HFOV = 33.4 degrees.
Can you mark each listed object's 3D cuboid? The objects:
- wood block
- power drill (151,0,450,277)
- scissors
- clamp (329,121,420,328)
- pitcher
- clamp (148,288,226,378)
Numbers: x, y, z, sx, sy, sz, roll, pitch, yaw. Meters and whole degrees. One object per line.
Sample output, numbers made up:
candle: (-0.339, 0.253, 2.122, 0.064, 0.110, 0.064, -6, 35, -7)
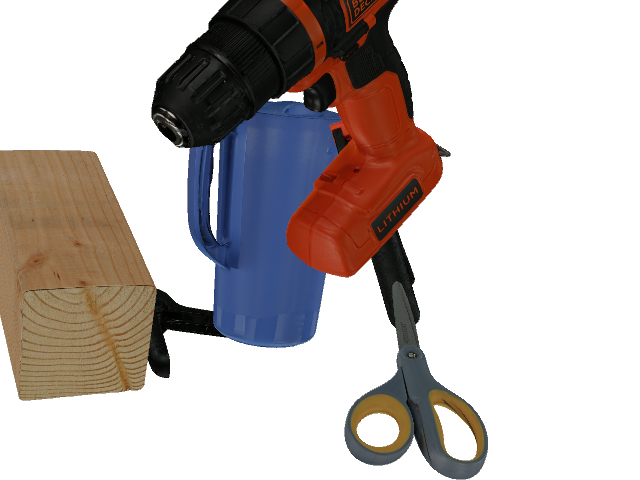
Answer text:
wood block: (-0.194, 0.017, 0.799, 0.090, 0.091, 0.206, -2, 31, -24)
power drill: (0.002, -0.066, 0.557, 0.057, 0.184, 0.187, 30, -27, 30)
scissors: (0.045, 0.087, 0.708, 0.096, 0.016, 0.202, -5, 32, -17)
clamp: (0.047, -0.012, 0.861, 0.039, 0.171, 0.120, -22, 21, 2)
pitcher: (-0.054, -0.020, 1.078, 0.149, 0.243, 0.145, 7, 12, 3)
clamp: (-0.185, 0.088, 1.158, 0.210, 0.036, 0.164, 18, 20, 26)
